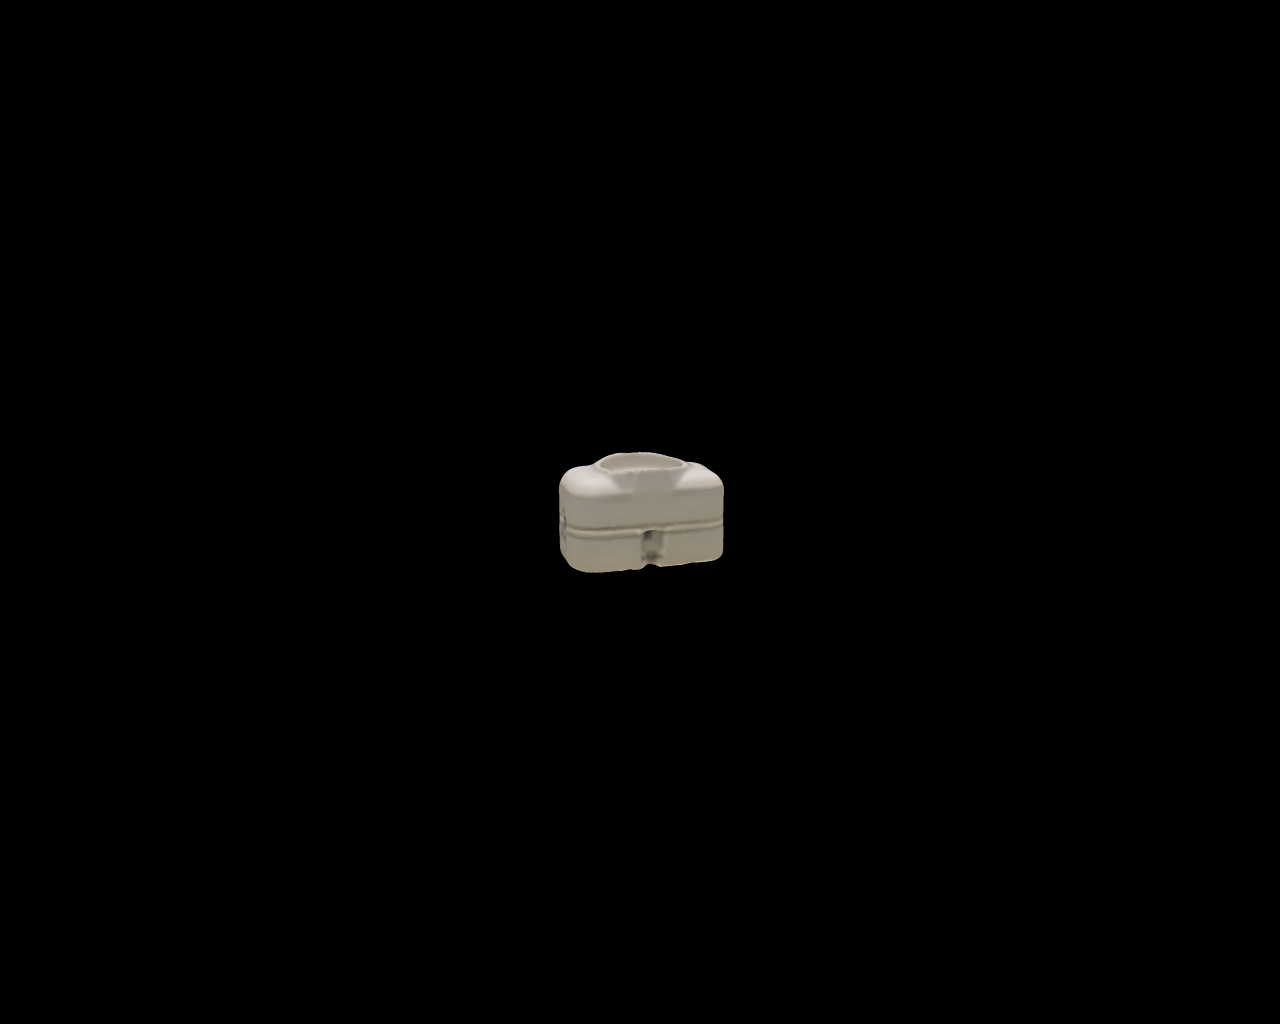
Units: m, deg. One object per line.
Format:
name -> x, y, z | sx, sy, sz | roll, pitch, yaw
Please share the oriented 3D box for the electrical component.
electrical component -> 0.001, -0.003, 0.650 | 0.095, 0.059, 0.054 | -4, 16, -14
